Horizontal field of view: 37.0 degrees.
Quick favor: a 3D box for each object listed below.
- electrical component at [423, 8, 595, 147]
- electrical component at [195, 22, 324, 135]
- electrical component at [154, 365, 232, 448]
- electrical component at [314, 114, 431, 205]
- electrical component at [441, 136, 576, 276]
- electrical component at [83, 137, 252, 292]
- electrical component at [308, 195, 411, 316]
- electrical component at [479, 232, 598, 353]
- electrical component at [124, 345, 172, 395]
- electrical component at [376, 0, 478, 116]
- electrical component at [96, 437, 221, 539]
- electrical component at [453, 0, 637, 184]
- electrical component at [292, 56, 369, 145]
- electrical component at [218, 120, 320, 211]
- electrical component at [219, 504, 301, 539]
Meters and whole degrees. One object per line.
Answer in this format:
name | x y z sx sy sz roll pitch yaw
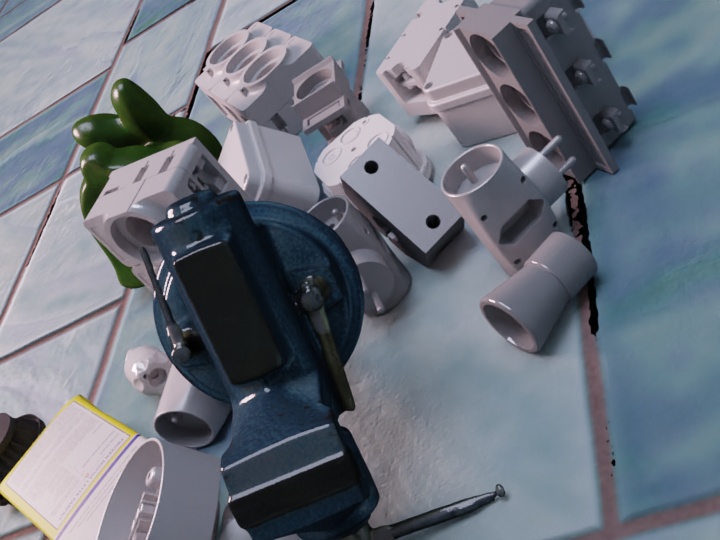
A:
electrical component | 0.111 -0.146 0.785 0.113 0.057 0.078 -13 43 38
electrical component | -0.093 -0.184 1.041 0.089 0.061 0.150 -45 32 -5
electrical component | -0.101 0.078 0.759 0.079 0.044 0.077 -21 38 29
electrical component | 0.009 -0.074 0.814 0.080 0.051 0.080 -28 35 21
electrical component | 0.101 -0.048 0.662 0.079 0.077 0.043 -44 32 -4
electrical component | -0.112 -0.010 0.775 0.089 0.150 0.061 -16 39 35
electrical component | 0.000 0.000 0.712 0.043 0.077 0.079 -36 33 9
electrical component | 0.106 0.010 0.623 0.065 0.044 0.044 -46 32 -16
electrical component | -0.169 0.075 0.843 0.035 0.035 0.061 -49 30 -11
electrical component | 0.065 -0.170 0.863 0.050 0.055 0.089 4 54 49
electrical component | -0.118 0.150 0.631 0.099 0.064 0.099 -167 90 -78
electrical component | 0.122 -0.124 0.686 0.063 0.121 0.079 -44 32 -8
electrical component | -0.023 -0.138 0.911 0.042 0.063 0.081 -30 34 19
electrical component | -0.080 -0.062 0.859 0.113 0.057 0.078 -112 40 -56
electrical component | -0.060 0.146 0.636 0.048 0.048 0.062 -36 26 9
